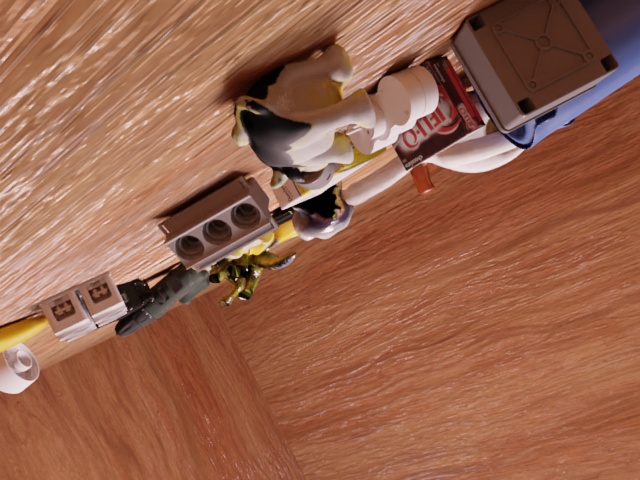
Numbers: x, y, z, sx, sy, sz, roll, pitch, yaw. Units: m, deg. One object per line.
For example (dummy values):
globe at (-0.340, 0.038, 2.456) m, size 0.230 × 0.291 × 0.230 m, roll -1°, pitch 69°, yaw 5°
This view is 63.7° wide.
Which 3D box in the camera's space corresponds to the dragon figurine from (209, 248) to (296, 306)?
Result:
dragon figurine at (-0.183, 0.046, 1.436) m, size 0.406 × 0.120 × 0.248 m, roll -22°, pitch -153°, yaw 32°

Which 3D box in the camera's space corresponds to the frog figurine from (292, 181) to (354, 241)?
frog figurine at (0.003, -0.054, 1.072) m, size 0.138 × 0.123 × 0.157 m, roll -47°, pitch 170°, yaw -13°

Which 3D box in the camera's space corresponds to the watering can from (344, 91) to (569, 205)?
watering can at (0.189, -0.146, 0.761) m, size 0.347 × 0.103 × 0.227 m, roll -20°, pitch -163°, yaw 3°
